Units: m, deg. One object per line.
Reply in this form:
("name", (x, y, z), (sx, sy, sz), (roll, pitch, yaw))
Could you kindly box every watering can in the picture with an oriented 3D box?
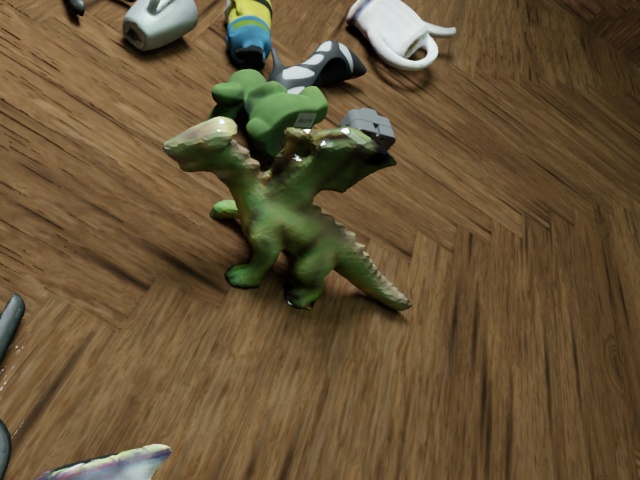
("watering can", (0.196, -0.504, 1.220), (0.224, 0.102, 0.354), (43, 45, 1))

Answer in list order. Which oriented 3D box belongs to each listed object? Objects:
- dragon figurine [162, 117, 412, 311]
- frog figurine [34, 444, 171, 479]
("dragon figurine", (0.002, -0.032, 0.644), (0.408, 0.238, 0.125), (19, 45, -20))
("frog figurine", (-0.171, 0.254, 0.395), (0.137, 0.121, 0.162), (-13, 72, -5))
